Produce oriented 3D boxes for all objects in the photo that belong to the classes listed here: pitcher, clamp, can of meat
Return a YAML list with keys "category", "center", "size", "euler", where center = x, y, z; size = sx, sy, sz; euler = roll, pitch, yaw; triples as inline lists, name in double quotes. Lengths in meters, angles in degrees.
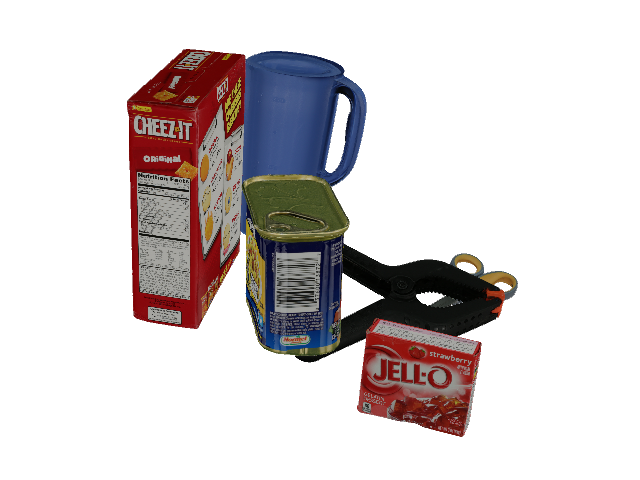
- category: "pitcher"
  center: [-0.039, -0.120, 1.412]
  size: [0.144, 0.243, 0.149]
  euler: [-3, 24, -23]
- category: "clamp"
  center: [0.071, 0.062, 1.030]
  size: [0.210, 0.164, 0.036]
  euler: [8, -44, 2]
- category: "can of meat"
  center: [-0.018, 0.014, 0.675]
  size: [0.057, 0.084, 0.102]
  euler: [-2, 23, -10]

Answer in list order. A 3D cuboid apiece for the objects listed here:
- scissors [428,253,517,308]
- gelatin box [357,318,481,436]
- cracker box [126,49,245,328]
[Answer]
- category: "scissors"
  center: [0.156, 0.055, 1.292]
  size: [0.201, 0.016, 0.096]
  euler: [-8, 39, -37]
- category: "gelatin box"
  center: [0.077, 0.108, 0.838]
  size: [0.089, 0.073, 0.030]
  euler: [12, 23, 15]
- category: "cracker box"
  center: [-0.123, -0.051, 0.990]
  size: [0.072, 0.214, 0.164]
  euler: [7, 26, 8]
